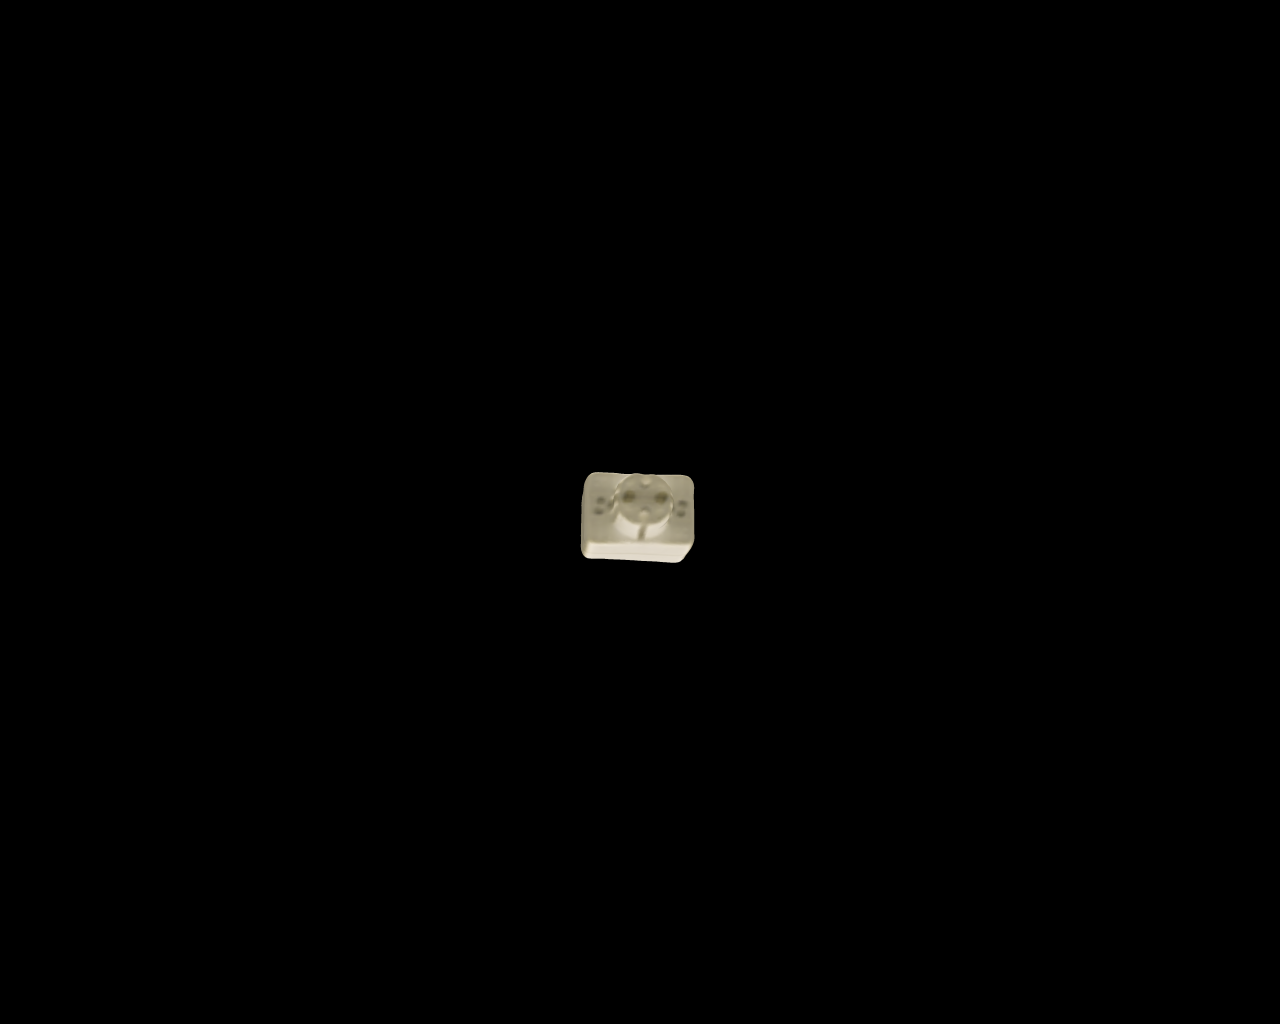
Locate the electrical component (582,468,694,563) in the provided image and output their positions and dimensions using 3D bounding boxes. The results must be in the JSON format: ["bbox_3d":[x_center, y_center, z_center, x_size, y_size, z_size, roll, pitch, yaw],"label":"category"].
[{"bbox_3d":[0.001,-0.003,0.650,0.066,0.047,0.076,2,-19,-7],"label":"electrical component"}]
